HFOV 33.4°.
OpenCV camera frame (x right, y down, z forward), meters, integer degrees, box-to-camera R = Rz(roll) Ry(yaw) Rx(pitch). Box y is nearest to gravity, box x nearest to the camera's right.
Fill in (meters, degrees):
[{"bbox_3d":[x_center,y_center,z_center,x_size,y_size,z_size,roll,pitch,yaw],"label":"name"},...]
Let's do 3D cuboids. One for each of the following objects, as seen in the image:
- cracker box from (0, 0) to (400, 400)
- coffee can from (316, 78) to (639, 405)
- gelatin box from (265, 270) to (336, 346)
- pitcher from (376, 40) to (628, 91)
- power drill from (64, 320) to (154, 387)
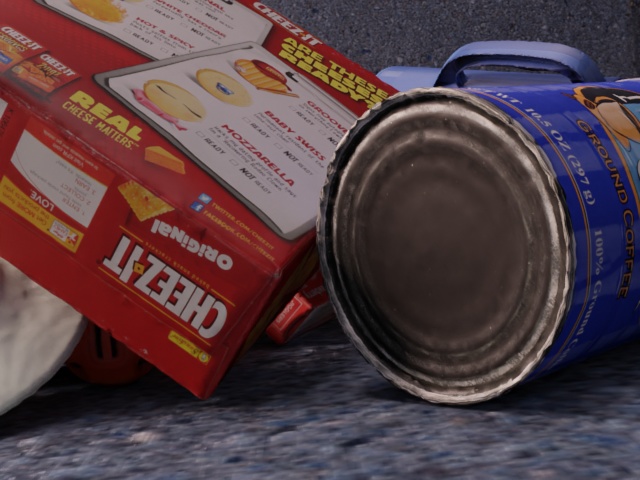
[{"bbox_3d":[-0.060,-0.047,0.459,0.164,0.072,0.213,34,28,4],"label":"cracker box"},{"bbox_3d":[0.083,-0.006,0.387,0.103,0.103,0.140,-2,6,45],"label":"coffee can"},{"bbox_3d":[-0.021,0.011,0.532,0.030,0.073,0.089,-50,-12,18],"label":"gelatin box"},{"bbox_3d":[0.156,-0.102,0.970,0.243,0.149,0.144,13,7,33],"label":"pitcher"},{"bbox_3d":[-0.154,0.033,0.503,0.187,0.057,0.184,-6,4,-2],"label":"power drill"}]
